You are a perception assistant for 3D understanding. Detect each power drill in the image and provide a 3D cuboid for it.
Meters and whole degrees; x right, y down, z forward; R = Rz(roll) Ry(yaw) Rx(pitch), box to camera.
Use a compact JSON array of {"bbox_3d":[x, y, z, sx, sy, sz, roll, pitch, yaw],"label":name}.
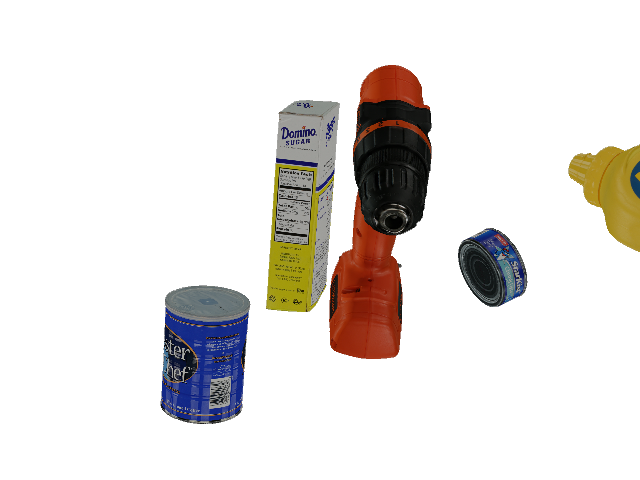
[{"bbox_3d":[0.043,-0.008,0.758,0.057,0.188,0.184,8,35,0],"label":"power drill"}]

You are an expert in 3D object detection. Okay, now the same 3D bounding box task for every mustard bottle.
[{"bbox_3d":[0.237,-0.018,0.661,0.096,0.058,0.192,-29,38,-32],"label":"mustard bottle"}]

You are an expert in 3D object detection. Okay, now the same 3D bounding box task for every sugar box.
[{"bbox_3d":[-0.016,-0.032,0.949,0.048,0.176,0.093,4,14,9],"label":"sugar box"}]

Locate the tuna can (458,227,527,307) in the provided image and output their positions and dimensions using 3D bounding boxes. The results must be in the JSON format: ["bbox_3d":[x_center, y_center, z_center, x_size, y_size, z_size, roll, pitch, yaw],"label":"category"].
[{"bbox_3d":[0.193,0.031,1.206,0.033,0.086,0.086,-24,9,-21],"label":"tuna can"}]

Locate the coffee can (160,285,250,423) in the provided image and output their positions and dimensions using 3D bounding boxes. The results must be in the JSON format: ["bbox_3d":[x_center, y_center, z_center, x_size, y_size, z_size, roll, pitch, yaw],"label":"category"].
[{"bbox_3d":[-0.141,0.138,1.304,0.103,0.140,0.103,5,18,-2],"label":"coffee can"}]
